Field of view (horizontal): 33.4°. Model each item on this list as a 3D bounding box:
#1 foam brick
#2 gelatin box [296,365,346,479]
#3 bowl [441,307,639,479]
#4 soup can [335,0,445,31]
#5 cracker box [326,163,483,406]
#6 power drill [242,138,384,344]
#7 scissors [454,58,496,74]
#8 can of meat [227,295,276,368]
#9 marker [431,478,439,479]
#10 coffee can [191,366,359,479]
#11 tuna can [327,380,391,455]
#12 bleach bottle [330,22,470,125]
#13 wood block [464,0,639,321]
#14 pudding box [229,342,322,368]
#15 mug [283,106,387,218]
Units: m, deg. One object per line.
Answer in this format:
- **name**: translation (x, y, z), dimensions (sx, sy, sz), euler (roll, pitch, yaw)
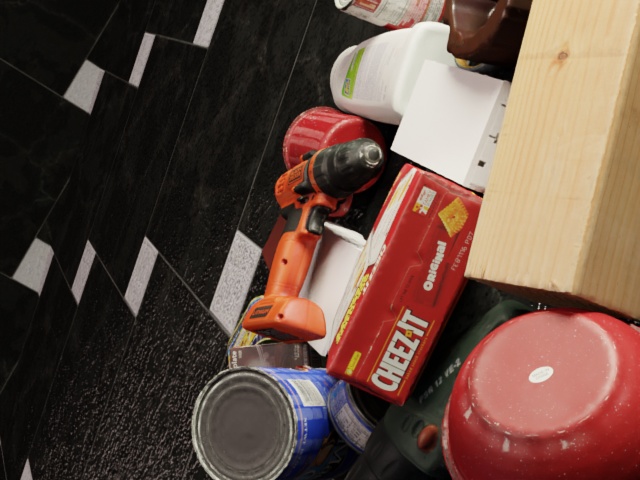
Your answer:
- **foam brick**: translation (-0.024, 0.002, 1.216), dimensions (0.078, 0.051, 0.053), euler (-63, 26, 24)
- **gelatin box**: translation (0.001, 0.173, 1.019), dimensions (0.030, 0.073, 0.089), euler (12, -85, -68)
- **bowl**: translation (0.143, 0.096, 0.657), dimensions (0.162, 0.055, 0.162), euler (-18, 42, 17)
- **soup can**: translation (0.075, -0.252, 1.101), dimensions (0.069, 0.102, 0.068), euler (-46, 35, 47)
- **cracker box**: translation (0.070, 0.027, 0.862), dimensions (0.213, 0.072, 0.164), euler (-76, 11, -84)
- **power drill**: translation (-0.007, 0.001, 1.013), dimensions (0.185, 0.057, 0.187), euler (-22, 49, 65)
- **scissors**: translation (0.186, -0.190, 0.920), dimensions (0.202, 0.016, 0.096), euler (-3, 67, 60)
- **can of meat**: translation (-0.067, 0.127, 1.221), dimensions (0.102, 0.057, 0.084), euler (-59, 24, 27)
- **marker**: translation (0.065, 0.206, 0.915), dimensions (0.121, 0.020, 0.020), euler (-32, 46, 56)
- **coffee can**: translation (-0.031, 0.163, 0.934), dimensions (0.103, 0.140, 0.103), euler (-4, 81, 27)
- **tuna can**: translation (0.051, 0.144, 0.906), dimensions (0.034, 0.086, 0.086), euler (-53, 30, 35)
- **bleach bottle**: translation (0.067, -0.176, 1.120), dimensions (0.102, 0.068, 0.251), euler (-71, 21, 5)
- **wood block**: translation (0.180, -0.059, 0.719), dimensions (0.091, 0.090, 0.206), euler (10, 83, 47)
- **pudding box**: translation (-0.042, 0.160, 1.075), dimensions (0.090, 0.039, 0.113), euler (-8, 78, 20)
- **mug**: translation (0.018, -0.082, 1.141), dimensions (0.082, 0.093, 0.117), euler (21, 109, 62)
